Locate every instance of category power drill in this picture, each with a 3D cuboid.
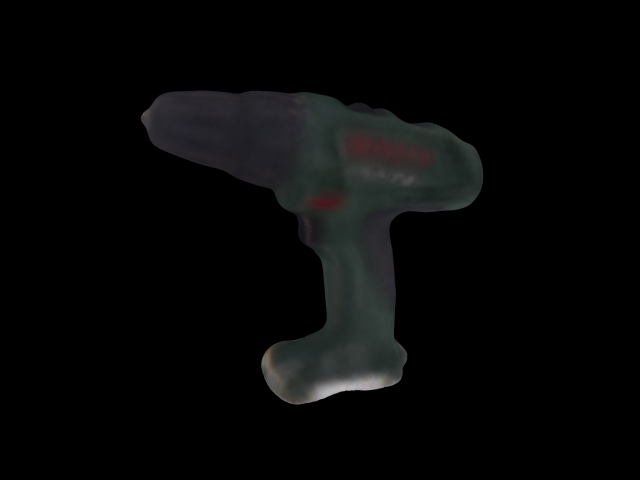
[{"bbox_3d":[0.004,0.001,0.400,0.230,0.208,0.075,-7,19,-20],"label":"power drill"}]
